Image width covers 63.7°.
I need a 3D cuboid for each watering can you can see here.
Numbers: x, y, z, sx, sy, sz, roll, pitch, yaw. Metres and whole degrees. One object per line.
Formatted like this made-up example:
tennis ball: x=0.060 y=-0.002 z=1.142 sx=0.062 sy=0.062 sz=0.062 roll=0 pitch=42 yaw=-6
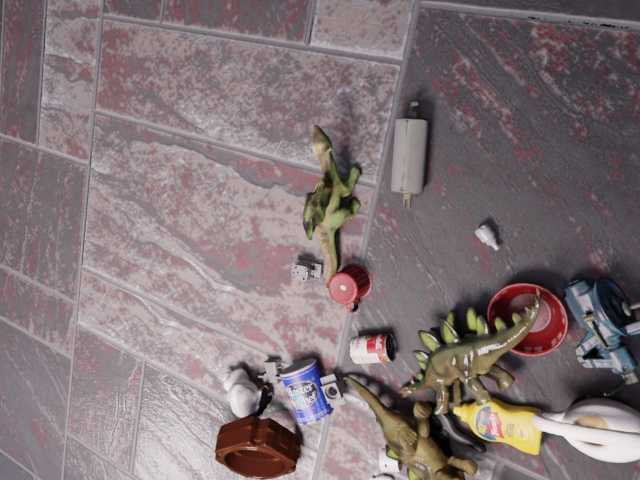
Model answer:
watering can: x=0.591 y=0.365 z=0.974 sx=0.347 sy=0.223 sz=0.105 roll=0 pitch=81 yaw=28

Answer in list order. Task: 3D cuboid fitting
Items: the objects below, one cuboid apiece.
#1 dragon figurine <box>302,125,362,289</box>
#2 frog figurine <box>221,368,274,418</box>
dragon figurine: x=0.004 y=-0.061 z=1.213 sx=0.122 sy=0.244 sz=0.408 roll=5 pitch=98 yaw=22
frog figurine: x=-0.224 y=0.433 z=1.456 sx=0.160 sy=0.136 sz=0.123 roll=16 pitch=81 yaw=23
